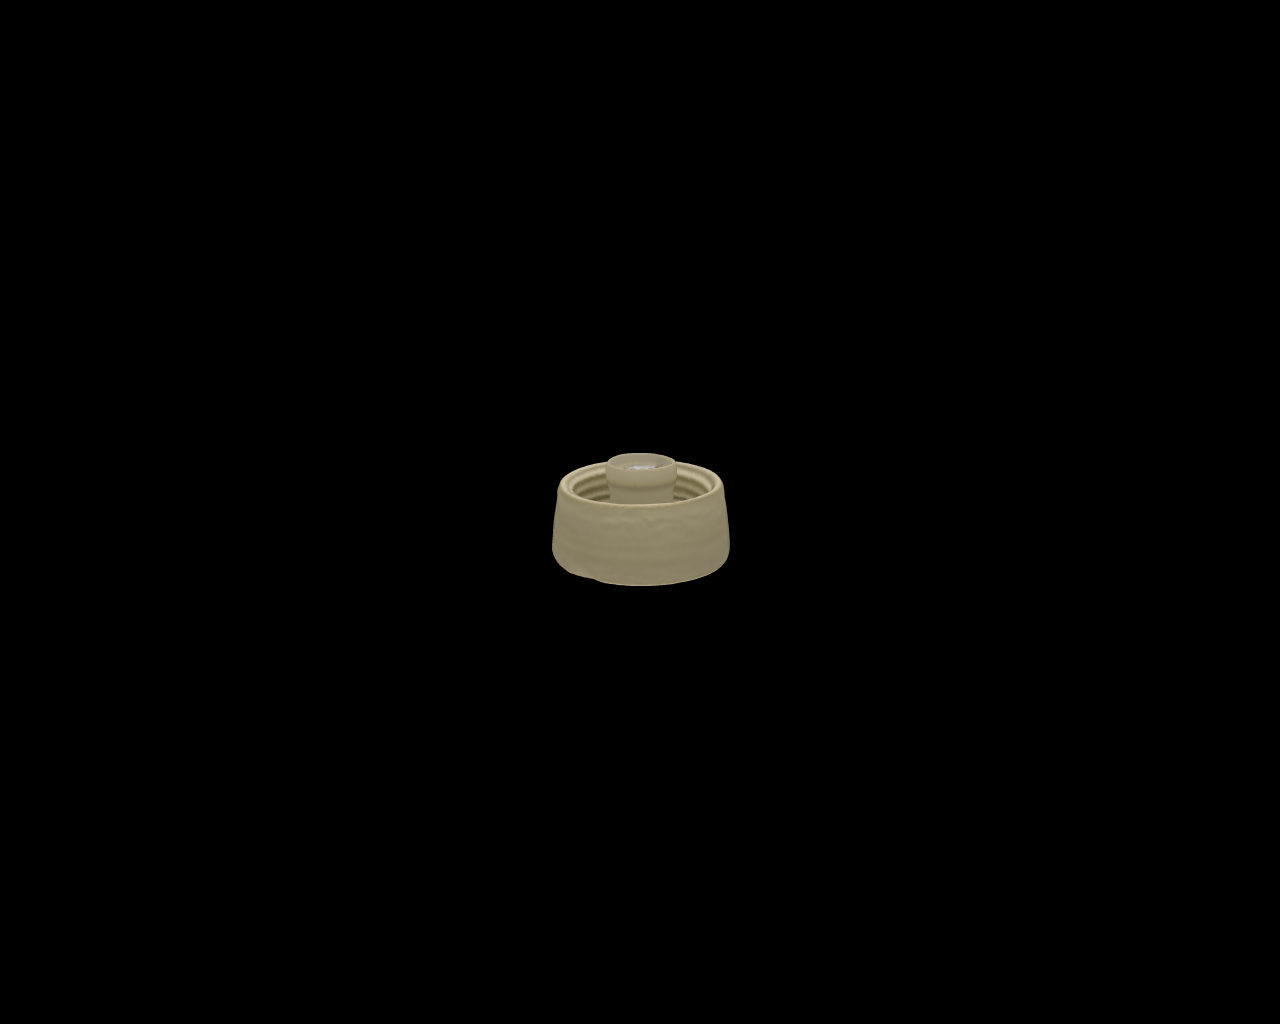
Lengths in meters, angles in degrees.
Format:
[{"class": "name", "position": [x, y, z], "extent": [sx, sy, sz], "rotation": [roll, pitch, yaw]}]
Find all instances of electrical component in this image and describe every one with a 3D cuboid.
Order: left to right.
[{"class": "electrical component", "position": [0.001, -0.003, 0.650], "extent": [0.108, 0.060, 0.108], "rotation": [0, 18, 0]}]
